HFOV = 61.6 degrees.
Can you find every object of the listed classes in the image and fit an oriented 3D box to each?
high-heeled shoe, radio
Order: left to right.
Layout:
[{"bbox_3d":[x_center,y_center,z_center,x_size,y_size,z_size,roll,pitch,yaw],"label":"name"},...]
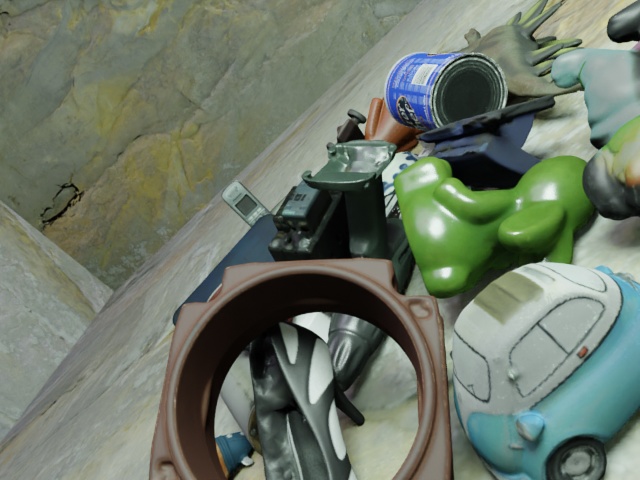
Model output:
[{"bbox_3d":[-0.097,0.081,0.795,0.229,0.131,0.073,-50,-15,-14],"label":"radio"},{"bbox_3d":[-0.034,0.178,0.426,0.086,0.145,0.249,-35,19,36],"label":"high-heeled shoe"}]

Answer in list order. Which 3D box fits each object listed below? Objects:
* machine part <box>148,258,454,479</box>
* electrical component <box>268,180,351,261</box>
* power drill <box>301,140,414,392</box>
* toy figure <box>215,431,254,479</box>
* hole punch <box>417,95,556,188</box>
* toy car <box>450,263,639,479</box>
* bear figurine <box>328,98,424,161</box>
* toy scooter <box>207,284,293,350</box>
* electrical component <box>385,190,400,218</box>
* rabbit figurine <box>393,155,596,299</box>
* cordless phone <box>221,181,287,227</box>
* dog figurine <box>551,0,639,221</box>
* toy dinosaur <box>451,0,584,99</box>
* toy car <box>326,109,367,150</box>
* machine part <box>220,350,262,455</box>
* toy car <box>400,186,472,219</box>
[{"bbox_3d":[-0.009,0.115,0.388,0.201,0.087,0.201,-3,61,11],"label":"machine part"},{"bbox_3d":[-0.001,-0.002,0.619,0.058,0.134,0.115,3,49,28],"label":"electrical component"},{"bbox_3d":[0.044,0.013,0.563,0.086,0.207,0.232,0,33,30],"label":"power drill"},{"bbox_3d":[-0.136,0.275,0.603,0.064,0.057,0.154,33,74,34],"label":"toy figure"},{"bbox_3d":[0.182,-0.094,0.577,0.116,0.092,0.142,-15,9,-20],"label":"hole punch"},{"bbox_3d":[0.142,0.070,0.337,0.161,0.103,0.109,-46,18,5],"label":"toy car"},{"bbox_3d":[0.114,-0.171,0.928,0.196,0.120,0.132,-54,22,-19],"label":"bear figurine"},{"bbox_3d":[-0.092,0.083,0.686,0.184,0.075,0.135,-21,27,41],"label":"toy scooter"},{"bbox_3d":[0.114,-0.043,0.751,0.075,0.047,0.119,-19,31,55],"label":"electrical component"},{"bbox_3d":[0.165,-0.022,0.481,0.170,0.121,0.159,-24,27,18],"label":"rabbit figurine"},{"bbox_3d":[-0.089,-0.069,1.058,0.146,0.184,0.089,-45,12,4],"label":"cordless phone"},{"bbox_3d":[0.281,-0.103,0.408,0.191,0.108,0.219,-35,24,23],"label":"dog figurine"},{"bbox_3d":[0.273,-0.261,0.792,0.198,0.105,0.472,-34,25,25],"label":"toy dinosaur"},{"bbox_3d":[0.063,-0.184,1.035,0.089,0.053,0.202,-56,-20,4],"label":"toy car"},{"bbox_3d":[-0.066,0.181,0.612,0.079,0.079,0.243,-50,18,-14],"label":"machine part"},{"bbox_3d":[0.177,-0.088,0.691,0.202,0.056,0.074,-48,23,-18],"label":"toy car"}]
